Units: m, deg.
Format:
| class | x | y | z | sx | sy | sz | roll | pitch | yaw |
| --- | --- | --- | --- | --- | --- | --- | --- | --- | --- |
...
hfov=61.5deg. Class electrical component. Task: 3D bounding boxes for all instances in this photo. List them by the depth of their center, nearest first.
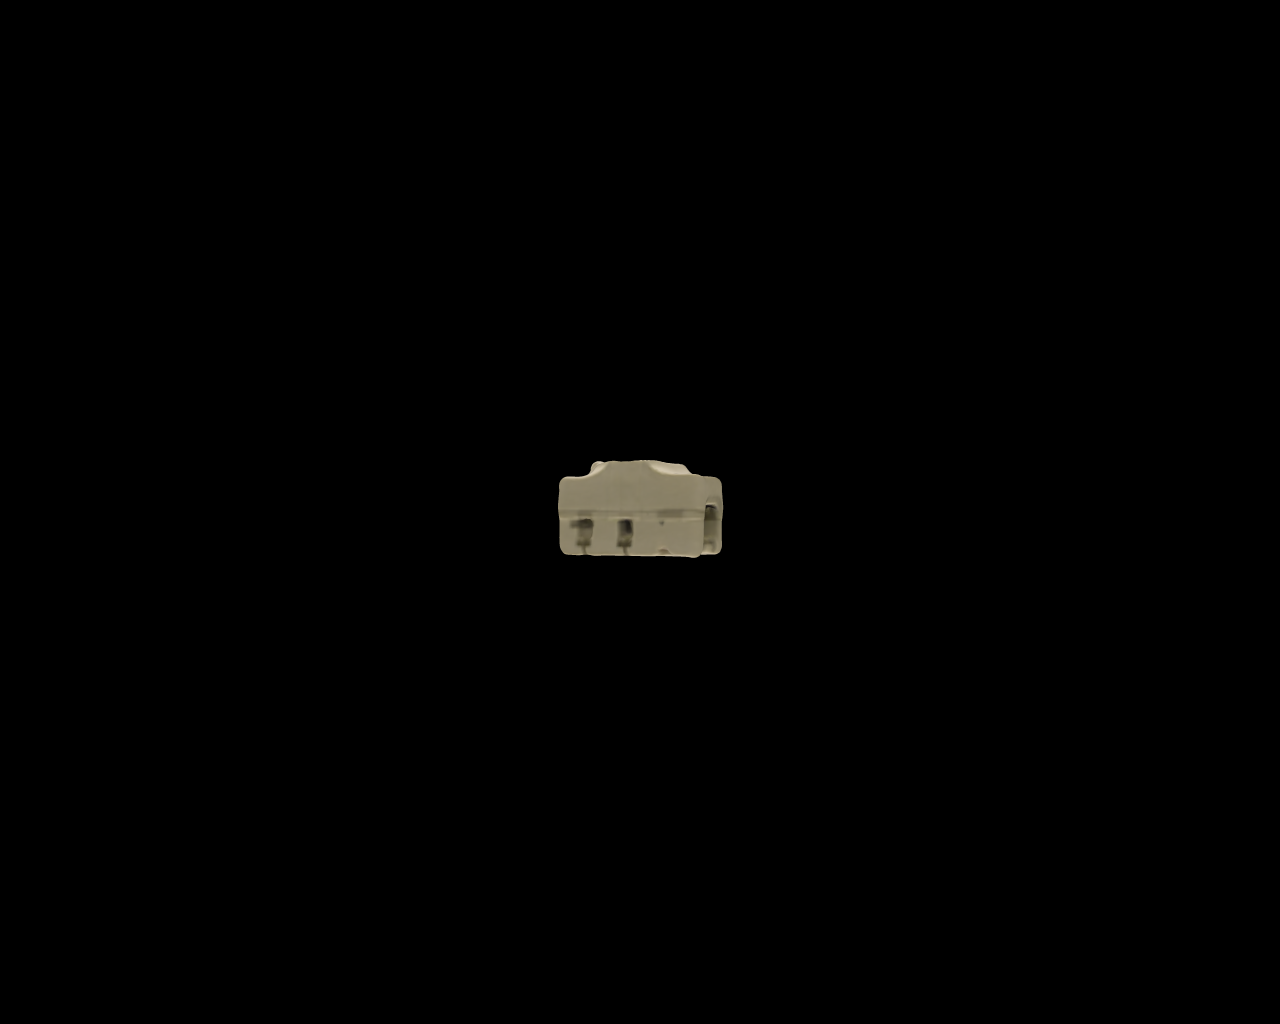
| class | x | y | z | sx | sy | sz | roll | pitch | yaw |
| --- | --- | --- | --- | --- | --- | --- | --- | --- | --- |
| electrical component | 0.001 | -0.003 | 0.650 | 0.089 | 0.055 | 0.050 | 0 | 0 | 21 |
